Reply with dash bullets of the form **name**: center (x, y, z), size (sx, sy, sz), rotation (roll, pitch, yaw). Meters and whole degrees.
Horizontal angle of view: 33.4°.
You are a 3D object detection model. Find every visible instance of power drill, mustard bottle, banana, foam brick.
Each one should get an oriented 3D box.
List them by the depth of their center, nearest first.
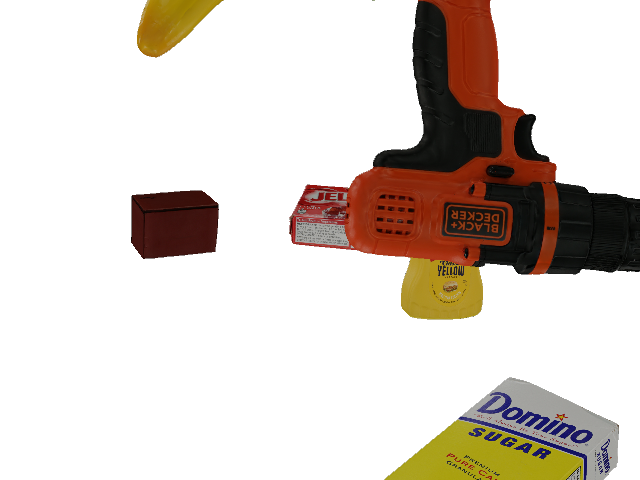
- **power drill**: center (0.111, -0.075, 0.579), size (0.184, 0.187, 0.057), rotation (4, 1, -4)
- **banana**: center (-0.041, -0.173, 0.689), size (0.197, 0.069, 0.037), rotation (-23, -10, -32)
- **foam brick**: center (-0.148, -0.017, 1.075), size (0.078, 0.051, 0.053), rotation (-5, 22, -22)
- **mustard bottle**: center (0.149, -0.005, 1.256), size (0.096, 0.192, 0.058), rotation (0, 15, -11)

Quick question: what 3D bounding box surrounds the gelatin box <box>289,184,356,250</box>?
- **gelatin box**: center (0.024, -0.020, 0.893), size (0.089, 0.030, 0.073), rotation (5, 24, 8)

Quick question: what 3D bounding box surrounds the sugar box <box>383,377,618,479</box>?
- **sugar box**: center (0.111, 0.163, 0.709), size (0.093, 0.048, 0.175), rotation (23, 44, 40)
